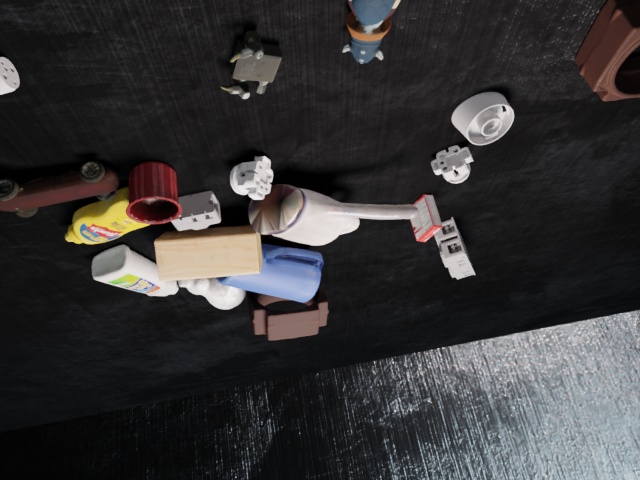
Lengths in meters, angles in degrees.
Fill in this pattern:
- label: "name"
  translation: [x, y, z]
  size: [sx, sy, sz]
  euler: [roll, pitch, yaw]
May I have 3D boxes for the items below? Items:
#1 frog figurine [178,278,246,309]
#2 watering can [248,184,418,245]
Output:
- label: "frog figurine"
  translation: [-0.270, 0.119, 1.294]
  size: [0.160, 0.123, 0.137]
  euler: [-5, 0, -37]
- label: "watering can"
  translation: [0.003, -0.053, 1.045]
  size: [0.345, 0.105, 0.223]
  euler: [-12, -19, 41]
